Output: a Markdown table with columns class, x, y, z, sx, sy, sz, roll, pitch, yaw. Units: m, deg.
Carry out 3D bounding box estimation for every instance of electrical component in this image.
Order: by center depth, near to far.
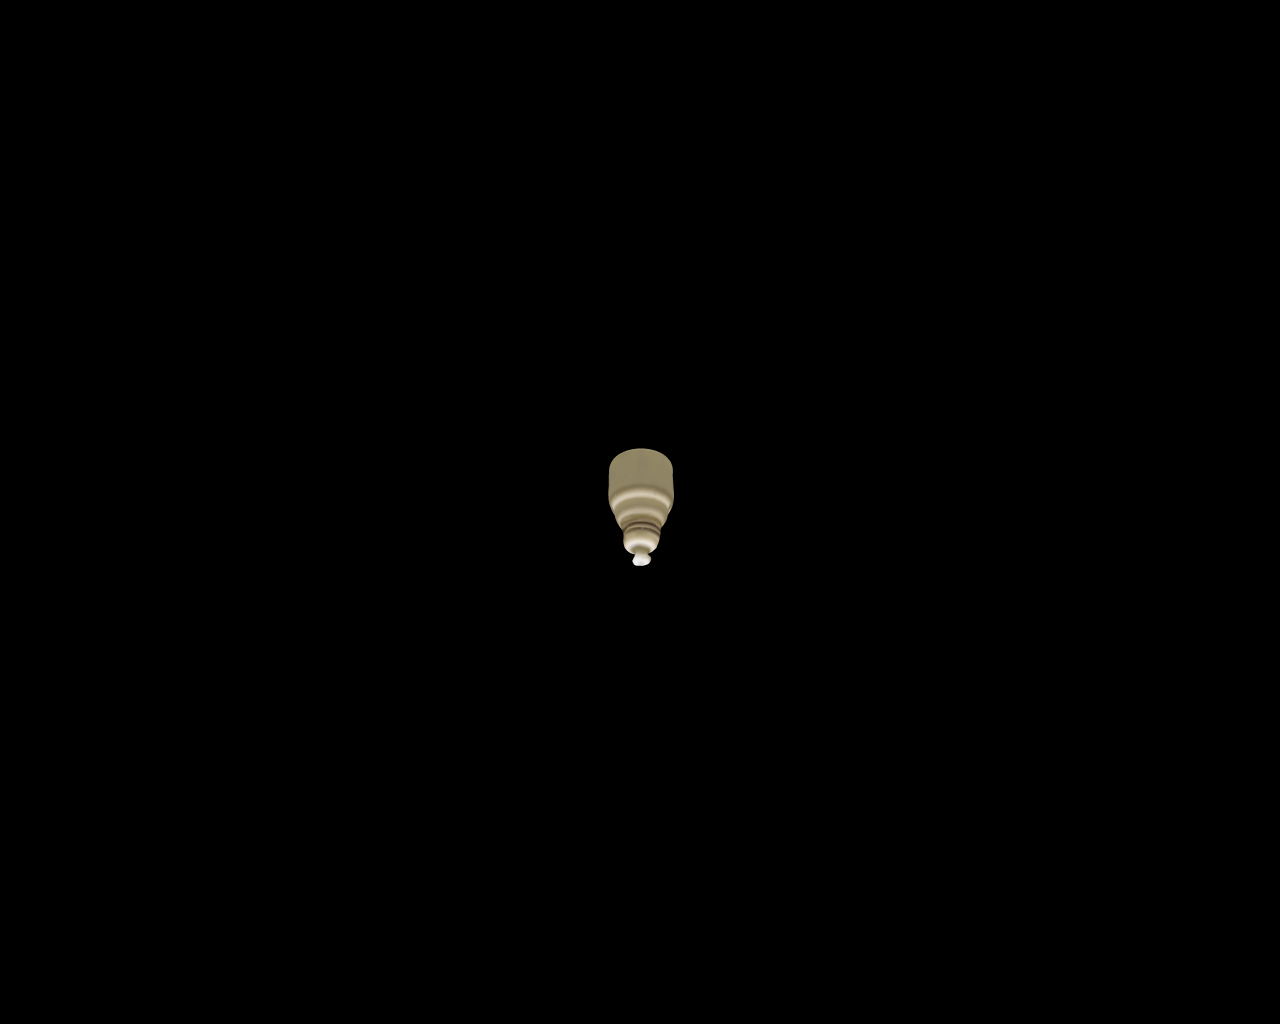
| class | x | y | z | sx | sy | sz | roll | pitch | yaw |
| --- | --- | --- | --- | --- | --- | --- | --- | --- | --- |
| electrical component | 0.001 | -0.003 | 0.650 | 0.040 | 0.078 | 0.040 | 0 | -33 | 0 |
